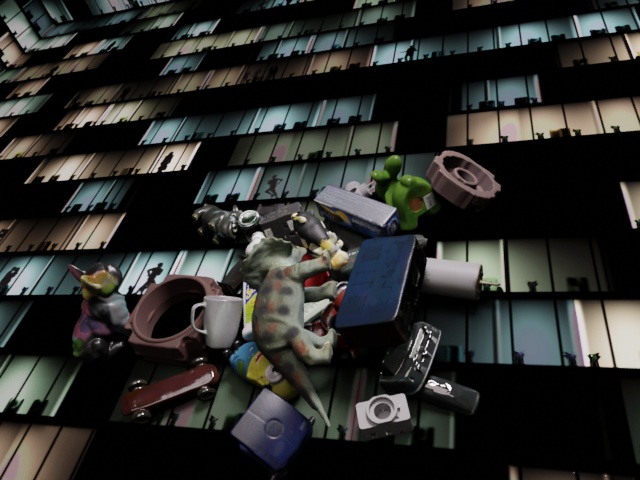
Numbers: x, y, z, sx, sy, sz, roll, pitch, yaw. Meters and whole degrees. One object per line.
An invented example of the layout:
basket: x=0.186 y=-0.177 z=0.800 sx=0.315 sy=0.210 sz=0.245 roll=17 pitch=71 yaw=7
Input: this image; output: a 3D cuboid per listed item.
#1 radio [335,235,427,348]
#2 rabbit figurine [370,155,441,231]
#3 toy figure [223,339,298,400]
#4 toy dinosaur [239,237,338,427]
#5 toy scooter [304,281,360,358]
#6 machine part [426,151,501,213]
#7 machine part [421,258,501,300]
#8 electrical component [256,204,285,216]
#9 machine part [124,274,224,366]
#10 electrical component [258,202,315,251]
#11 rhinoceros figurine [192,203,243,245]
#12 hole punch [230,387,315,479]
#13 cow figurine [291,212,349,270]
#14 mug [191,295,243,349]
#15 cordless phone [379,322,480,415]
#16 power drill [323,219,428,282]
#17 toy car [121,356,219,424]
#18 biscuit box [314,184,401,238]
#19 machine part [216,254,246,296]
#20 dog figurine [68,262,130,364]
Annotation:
radio: x=0.123 y=0.094 z=1.039 sx=0.131 sy=0.073 sz=0.230 roll=-9 pitch=42 yaw=32
rabbit figurine: x=0.181 y=-0.116 z=1.303 sx=0.121 sy=0.159 sz=0.170 roll=-41 pitch=32 yaw=-8
toy figure: x=-0.112 y=0.256 z=1.072 sx=0.180 sy=0.089 sz=0.082 roll=11 pitch=59 yaw=40
toy dinosaur: x=-0.065 y=0.145 z=1.026 sx=0.192 sy=0.131 sz=0.405 roll=-6 pitch=54 yaw=12
toy scooter: x=0.052 y=0.171 z=1.100 sx=0.135 sy=0.075 sz=0.184 roll=28 pitch=63 yaw=37
machine part: x=0.335 y=-0.136 z=1.259 sx=0.179 sy=0.056 sz=0.179 roll=17 pitch=37 yaw=-13
machine part: x=0.248 y=0.077 z=1.119 sx=0.243 sy=0.079 sz=0.079 roll=7 pitch=50 yaw=24
electrical component: x=-0.102 y=-0.053 z=1.377 sx=0.119 sy=0.074 sz=0.048 roll=-2 pitch=47 yaw=24
machine part: x=-0.323 y=0.176 z=1.222 sx=0.201 sy=0.087 sz=0.201 roll=3 pitch=49 yaw=22
electrical component: x=-0.070 y=-0.023 z=1.303 sx=0.134 sy=0.114 sz=0.058 roll=-16 pitch=29 yaw=3
rhinoceros figurine: x=-0.253 y=-0.045 z=1.432 sx=0.191 sy=0.073 sz=0.112 roll=17 pitch=44 yaw=35
hole punch: x=-0.087 y=0.345 z=0.970 sx=0.116 sy=0.092 sz=0.142 roll=20 pitch=52 yaw=30
cow figurine: x=0.000 y=-0.004 z=1.186 sx=0.068 sy=0.098 sz=0.168 roll=-42 pitch=41 yaw=-6
mug: x=-0.216 y=0.173 z=1.126 sx=0.109 sy=0.107 sz=0.081 roll=3 pitch=-1 yaw=-38
cordless phone: x=0.213 y=0.233 z=0.992 sx=0.184 sy=0.088 sz=0.146 roll=17 pitch=53 yaw=19
power drill: x=0.108 y=-0.003 z=1.259 sx=0.232 sy=0.085 sz=0.207 roll=-26 pitch=51 yaw=-3
toy car: x=-0.306 y=0.311 z=1.105 sx=0.202 sy=0.053 sz=0.089 roll=-21 pitch=54 yaw=-7
biscuit box: x=0.084 y=-0.062 z=1.224 sx=0.203 sy=0.059 sz=0.063 roll=24 pitch=61 yaw=35
machine part: x=-0.186 y=0.076 z=1.307 sx=0.084 sy=0.039 sz=0.139 roll=26 pitch=58 yaw=31
dog figurine: x=-0.513 y=0.155 z=1.217 sx=0.191 sy=0.219 sz=0.109 roll=-40 pitch=43 yaw=-21
